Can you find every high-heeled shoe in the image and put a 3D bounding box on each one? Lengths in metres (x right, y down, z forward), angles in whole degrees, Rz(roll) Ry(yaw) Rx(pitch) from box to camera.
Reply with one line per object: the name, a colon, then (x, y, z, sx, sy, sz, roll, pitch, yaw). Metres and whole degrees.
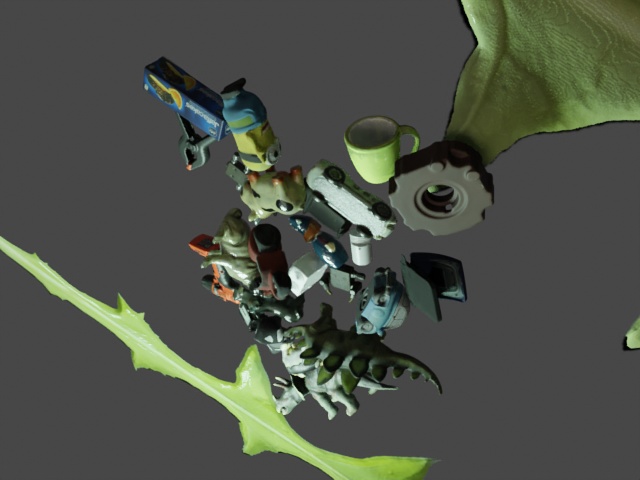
high-heeled shoe: (-0.137, 0.280, 1.464, 0.086, 0.145, 0.248, 27, 137, 15)

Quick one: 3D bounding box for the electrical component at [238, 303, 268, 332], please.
electrical component: (-0.195, 0.188, 1.490, 0.119, 0.048, 0.074, 58, 146, 29)

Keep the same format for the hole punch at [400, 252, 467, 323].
hole punch: (0.226, 0.083, 1.074, 0.116, 0.092, 0.142, 38, 155, 51)

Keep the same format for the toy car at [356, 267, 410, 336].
toy car: (0.144, 0.139, 1.171, 0.103, 0.109, 0.161, 19, 129, -10)

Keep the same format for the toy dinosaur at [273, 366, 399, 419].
toy dinosaur: (0.027, 0.375, 1.462, 0.192, 0.131, 0.405, 45, 133, -8)

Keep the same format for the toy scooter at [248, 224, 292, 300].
toy scooter: (-0.118, 0.061, 1.213, 0.135, 0.075, 0.184, 121, 133, -58)

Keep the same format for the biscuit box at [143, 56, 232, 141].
biscuit box: (-0.264, -0.288, 1.097, 0.203, 0.059, 0.062, 34, 140, 5)

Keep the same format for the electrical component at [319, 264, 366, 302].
electrical component: (0.051, 0.095, 1.230, 0.102, 0.045, 0.078, 21, 138, 19)

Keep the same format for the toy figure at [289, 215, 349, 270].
toy figure: (-0.004, -0.002, 1.173, 0.154, 0.058, 0.064, 47, 134, -2)

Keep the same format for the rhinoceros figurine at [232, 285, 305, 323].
rhinoceros figurine: (-0.128, 0.157, 1.370, 0.190, 0.112, 0.073, 19, 142, 11)

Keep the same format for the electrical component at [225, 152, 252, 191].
electrical component: (-0.181, -0.150, 1.192, 0.063, 0.021, 0.094, 37, 141, 2)

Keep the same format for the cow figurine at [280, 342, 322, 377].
cow figurine: (-0.027, 0.308, 1.405, 0.167, 0.068, 0.098, -16, 75, 42)

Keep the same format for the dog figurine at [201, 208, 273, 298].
dog figurine: (-0.167, 0.034, 1.296, 0.190, 0.121, 0.172, 24, 110, -7)

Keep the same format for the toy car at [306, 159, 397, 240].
toy car: (0.062, -0.077, 1.057, 0.202, 0.056, 0.073, 37, 134, 0)

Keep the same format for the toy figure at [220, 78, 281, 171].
toy figure: (-0.137, -0.220, 1.053, 0.089, 0.082, 0.180, 10, 137, 45)

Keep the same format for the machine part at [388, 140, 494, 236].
machine part: (0.204, -0.081, 0.907, 0.179, 0.056, 0.179, 7, 138, 6)

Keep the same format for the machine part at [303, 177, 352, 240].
machine part: (0.007, -0.065, 1.118, 0.139, 0.039, 0.084, 43, 135, 5)

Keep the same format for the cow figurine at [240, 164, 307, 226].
cow figurine: (-0.101, -0.092, 1.133, 0.195, 0.085, 0.127, 11, 123, 50)

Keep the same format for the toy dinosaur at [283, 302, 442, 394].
toy dinosaur: (0.082, 0.253, 1.238, 0.472, 0.198, 0.104, 0, 130, 38)
